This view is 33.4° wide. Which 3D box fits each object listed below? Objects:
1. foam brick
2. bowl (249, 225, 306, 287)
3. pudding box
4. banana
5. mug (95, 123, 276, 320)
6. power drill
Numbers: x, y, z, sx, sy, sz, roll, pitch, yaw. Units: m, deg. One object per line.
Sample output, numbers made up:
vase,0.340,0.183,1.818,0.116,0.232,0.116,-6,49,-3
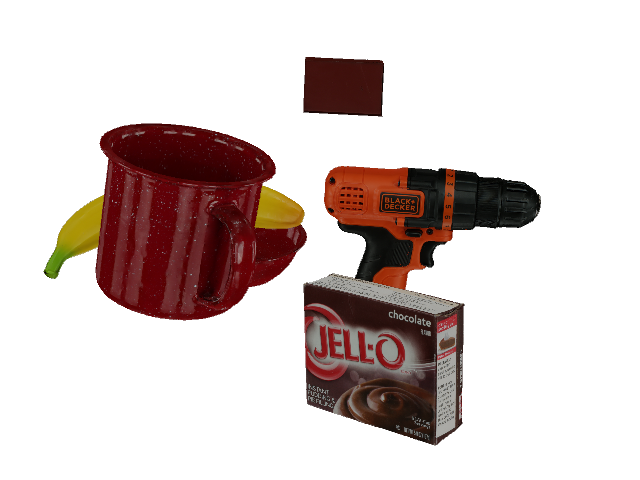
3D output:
foam brick,0.022,-0.149,1.035,0.078,0.051,0.053,3,13,1
bowl,-0.099,0.013,1.318,0.162,0.055,0.162,4,25,-2
pudding box,0.041,0.077,0.716,0.114,0.090,0.039,10,20,37
banana,-0.114,-0.018,0.815,0.197,0.069,0.037,-14,-27,-7
mug,-0.069,-0.005,0.567,0.093,0.081,0.117,-6,28,-38
power drill,0.092,0.028,0.934,0.184,0.188,0.057,5,16,7
